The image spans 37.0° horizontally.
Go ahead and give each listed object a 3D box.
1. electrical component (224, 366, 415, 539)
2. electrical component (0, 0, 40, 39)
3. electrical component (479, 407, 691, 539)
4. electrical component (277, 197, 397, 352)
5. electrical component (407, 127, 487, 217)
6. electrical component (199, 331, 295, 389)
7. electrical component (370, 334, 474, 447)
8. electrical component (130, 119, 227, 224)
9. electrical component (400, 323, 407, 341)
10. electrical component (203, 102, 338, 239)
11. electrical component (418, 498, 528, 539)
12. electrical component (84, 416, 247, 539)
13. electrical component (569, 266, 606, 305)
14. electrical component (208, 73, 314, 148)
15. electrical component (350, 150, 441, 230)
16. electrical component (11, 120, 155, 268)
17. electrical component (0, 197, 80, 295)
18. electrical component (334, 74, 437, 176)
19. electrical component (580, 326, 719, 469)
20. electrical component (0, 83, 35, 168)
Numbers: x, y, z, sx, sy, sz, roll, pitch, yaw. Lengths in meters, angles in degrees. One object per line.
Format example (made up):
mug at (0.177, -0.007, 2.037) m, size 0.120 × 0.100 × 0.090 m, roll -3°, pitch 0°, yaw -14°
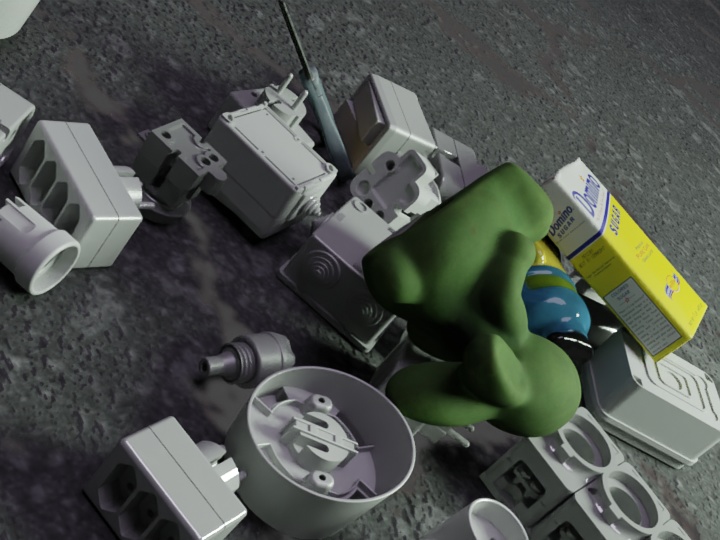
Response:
electrical component at (-0.026, 0.104, 0.626) m, size 0.099 × 0.064 × 0.099 m, roll 28°, pitch 34°, yaw -21°
electrical component at (-0.275, -0.207, 0.748) m, size 0.108 × 0.060 × 0.108 m, roll 28°, pitch 34°, yaw -21°
electrical component at (0.169, 0.176, 0.748) m, size 0.089 × 0.061 × 0.150 m, roll -11°, pitch 58°, yaw -52°
electrical component at (0.000, 0.000, 0.798) m, size 0.100 × 0.048 × 0.099 m, roll 41°, pitch 32°, yaw 1°
electrical component at (0.078, -0.077, 0.970) m, size 0.059 × 0.053 × 0.095 m, roll 25°, pitch 35°, yaw -24°
electrical component at (-0.072, 0.057, 0.665) m, size 0.061 × 0.035 × 0.035 m, roll -3°, pitch 52°, yaw -45°
electrical component at (0.046, 0.092, 0.736) m, size 0.077 × 0.047 × 0.065 m, roll 38°, pitch 30°, yaw -4°
electrical component at (-0.129, -0.065, 0.733) m, size 0.066 × 0.055 × 0.048 m, roll 43°, pitch 32°, yaw 4°
electrical component at (0.050, 0.050, 0.799) m, size 0.040 × 0.040 × 0.046 m, roll 34°, pitch 27°, yaw -11°
electrical component at (-0.068, -0.067, 0.793) m, size 0.096 × 0.061 × 0.062 m, roll 44°, pitch 32°, yaw 9°
electrical component at (0.044, 0.170, 0.608) m, size 0.079 × 0.077 × 0.043 m, roll 3°, pitch 47°, yaw -44°
electrical component at (-0.090, 0.113, 0.563) m, size 0.065 × 0.047 × 0.077 m, roll 49°, pitch 32°, yaw 13°
electrical component at (0.219, 0.011, 1.003) m, size 0.081 × 0.063 × 0.042 m, roll 22°, pitch 38°, yaw -28°
electrical component at (-0.068, -0.120, 0.846) m, size 0.065 × 0.076 × 0.047 m, roll 49°, pitch 33°, yaw 13°
electrical component at (0.033, -0.059, 0.888) m, size 0.058 × 0.078 × 0.057 m, roll 57°, pitch 16°, yaw 25°
electrical component at (-0.165, -0.048, 0.682) m, size 0.076 × 0.047 × 0.083 m, roll -4°, pitch 53°, yaw -49°
electrical component at (-0.192, -0.015, 0.621) m, size 0.046 × 0.040 × 0.040 m, roll 40°, pitch 31°, yaw 9°
electrical component at (0.017, -0.127, 0.958) m, size 0.061 × 0.061 × 0.096 m, roll 20°, pitch 37°, yaw -33°
electrical component at (0.249, 0.110, 0.919) m, size 0.113 × 0.057 × 0.078 m, roll 29°, pitch 34°, yaw -19°
electrical component at (-0.242, -0.079, 0.631) m, size 0.059 × 0.053 × 0.095 m, roll 34°, pitch 32°, yaw -11°
